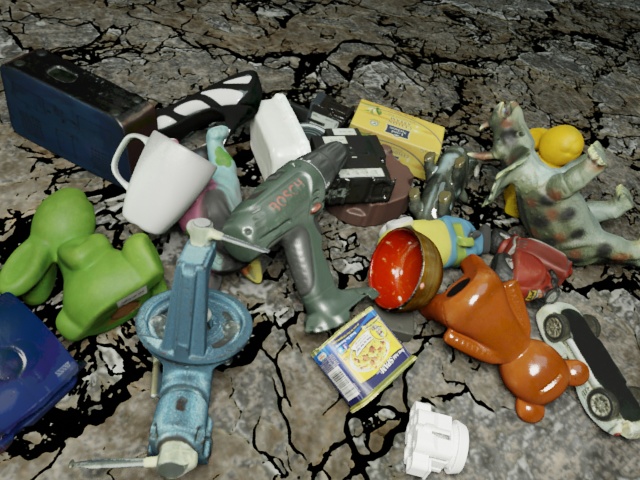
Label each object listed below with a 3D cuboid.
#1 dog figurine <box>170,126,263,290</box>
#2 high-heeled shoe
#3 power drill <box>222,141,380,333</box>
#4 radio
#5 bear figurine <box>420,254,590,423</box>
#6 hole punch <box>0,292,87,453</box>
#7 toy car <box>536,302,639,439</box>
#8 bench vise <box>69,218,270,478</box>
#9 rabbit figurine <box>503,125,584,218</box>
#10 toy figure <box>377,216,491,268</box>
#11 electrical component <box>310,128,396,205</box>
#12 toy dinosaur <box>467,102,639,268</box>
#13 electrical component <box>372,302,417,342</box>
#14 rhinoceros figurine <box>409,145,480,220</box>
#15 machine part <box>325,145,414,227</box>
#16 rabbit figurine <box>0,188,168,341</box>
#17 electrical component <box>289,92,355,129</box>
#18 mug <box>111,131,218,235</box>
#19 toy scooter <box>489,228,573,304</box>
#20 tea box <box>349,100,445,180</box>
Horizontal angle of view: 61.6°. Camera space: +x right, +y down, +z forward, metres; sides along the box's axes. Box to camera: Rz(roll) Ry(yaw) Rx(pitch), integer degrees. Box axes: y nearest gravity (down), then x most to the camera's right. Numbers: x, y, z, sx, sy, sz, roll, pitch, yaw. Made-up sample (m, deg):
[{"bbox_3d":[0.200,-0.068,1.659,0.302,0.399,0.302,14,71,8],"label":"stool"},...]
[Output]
[{"bbox_3d":[-0.156,-0.030,0.738,0.108,0.191,0.219,-16,87,-28],"label":"dog figurine"},{"bbox_3d":[-0.215,-0.218,0.848,0.249,0.086,0.145,16,82,15],"label":"high-heeled shoe"},{"bbox_3d":[-0.001,-0.002,0.686,0.086,0.207,0.232,-7,21,46],"label":"power drill"},{"bbox_3d":[-0.352,-0.179,0.795,0.230,0.131,0.073,26,47,9],"label":"radio"},{"bbox_3d":[0.240,0.126,0.705,0.196,0.120,0.132,46,2,-6],"label":"bear figurine"},{"bbox_3d":[-0.320,0.129,0.536,0.116,0.092,0.142,33,43,10],"label":"hole punch"},{"bbox_3d":[0.367,0.171,0.727,0.073,0.056,0.202,3,47,-23],"label":"toy car"},{"bbox_3d":[-0.131,0.098,0.529,0.129,0.240,0.224,13,28,1],"label":"bench vise"},{"bbox_3d":[0.411,-0.133,0.955,0.122,0.173,0.162,15,48,3],"label":"rabbit figurine"},{"bbox_3d":[0.173,0.008,0.809,0.180,0.082,0.089,2,44,-18],"label":"toy figure"},{"bbox_3d":[0.043,-0.117,0.833,0.115,0.058,0.134,-1,49,-17],"label":"electrical component"},{"bbox_3d":[0.397,-0.038,0.868,0.404,0.192,0.131,51,35,-17],"label":"toy dinosaur"},{"bbox_3d":[0.099,0.111,0.725,0.063,0.021,0.094,15,43,-3],"label":"electrical component"},{"bbox_3d":[0.216,-0.091,0.902,0.073,0.112,0.190,7,50,34],"label":"rhinoceros figurine"},{"bbox_3d":[0.070,-0.101,0.902,0.179,0.056,0.179,8,46,-9],"label":"machine part"},{"bbox_3d":[-0.283,0.024,0.632,0.159,0.121,0.170,-34,77,-15],"label":"rabbit figurine"},{"bbox_3d":[-0.002,-0.228,0.993,0.119,0.074,0.048,21,45,8],"label":"electrical component"},{"bbox_3d":[-0.191,-0.066,0.620,0.109,0.107,0.081,28,0,-9],"label":"mug"},{"bbox_3d":[0.321,0.046,0.813,0.135,0.075,0.184,22,29,7],"label":"toy scooter"},{"bbox_3d":[0.138,-0.187,0.998,0.170,0.068,0.098,19,44,1],"label":"tea box"}]
